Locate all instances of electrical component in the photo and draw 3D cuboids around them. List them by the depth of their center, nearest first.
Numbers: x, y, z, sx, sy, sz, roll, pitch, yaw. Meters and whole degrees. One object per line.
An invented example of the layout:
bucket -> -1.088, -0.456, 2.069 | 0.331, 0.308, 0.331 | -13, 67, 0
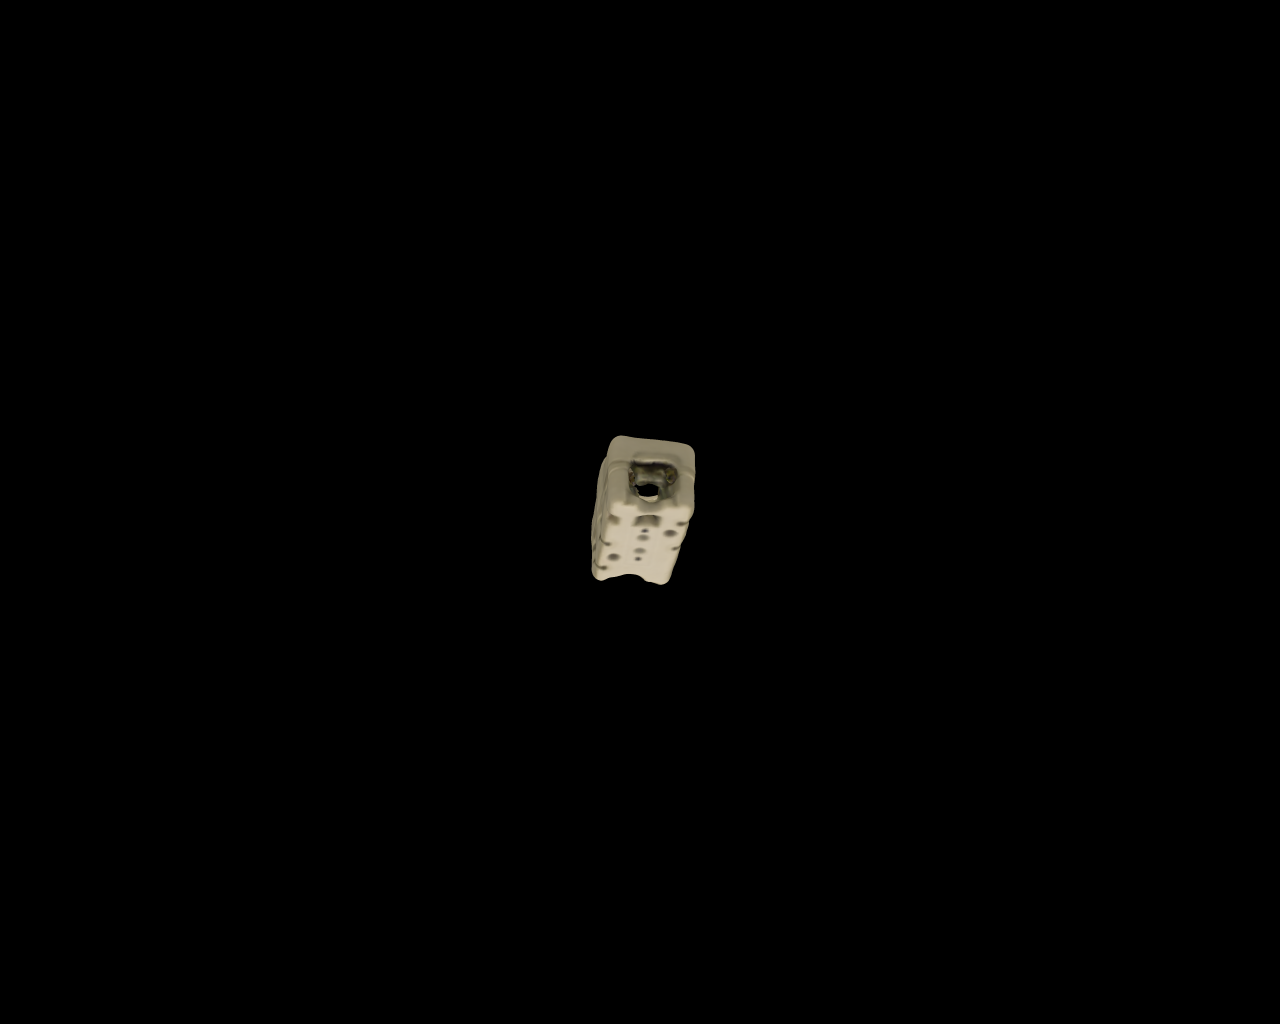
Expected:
electrical component -> 0.001, -0.003, 0.650 | 0.050, 0.056, 0.089 | 6, -36, -8
